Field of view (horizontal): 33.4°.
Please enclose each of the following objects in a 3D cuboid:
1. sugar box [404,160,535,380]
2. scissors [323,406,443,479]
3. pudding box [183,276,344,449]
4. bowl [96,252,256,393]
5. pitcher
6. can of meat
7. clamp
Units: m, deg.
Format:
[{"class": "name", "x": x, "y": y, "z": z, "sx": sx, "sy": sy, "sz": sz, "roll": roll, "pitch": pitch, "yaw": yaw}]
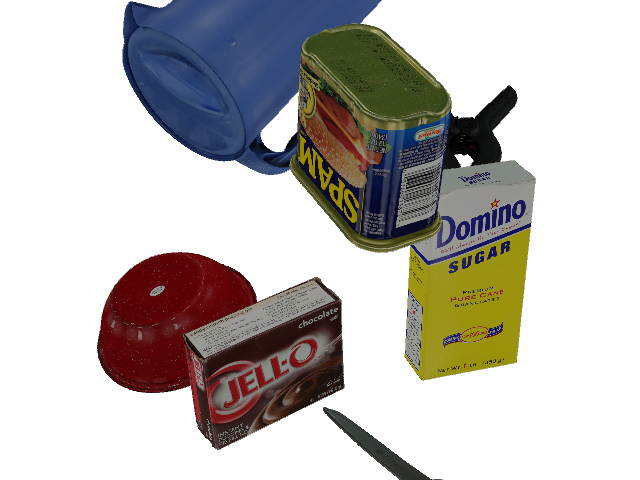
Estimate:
[{"class": "sugar box", "x": 0.122, "y": 0.026, "z": 0.884, "sx": 0.093, "sy": 0.176, "sz": 0.048, "roll": -9, "pitch": 31, "yaw": -16}, {"class": "scissors", "x": 0.082, "y": 0.134, "z": 0.542, "sx": 0.096, "sy": 0.016, "sz": 0.202, "roll": -3, "pitch": 25, "yaw": -23}, {"class": "pudding box", "x": -0.038, "y": 0.087, "z": 0.763, "sx": 0.113, "sy": 0.090, "sz": 0.039, "roll": -24, "pitch": 44, "yaw": -25}, {"class": "bowl", "x": -0.144, "y": 0.063, "z": 1.000, "sx": 0.162, "sy": 0.162, "sz": 0.055, "roll": 0, "pitch": -43, "yaw": 21}, {"class": "pitcher", "x": -0.036, "y": -0.181, "z": 0.913, "sx": 0.145, "sy": 0.149, "sz": 0.242, "roll": 25, "pitch": 58, "yaw": 31}, {"class": "can of meat", "x": 0.026, "y": -0.058, "z": 0.583, "sx": 0.057, "sy": 0.084, "sz": 0.102, "roll": -17, "pitch": 45, "yaw": -23}, {"class": "clamp", "x": 0.135, "y": -0.113, "z": 1.092, "sx": 0.120, "sy": 0.039, "sz": 0.171, "roll": 9, "pitch": 44, "yaw": 9}]
